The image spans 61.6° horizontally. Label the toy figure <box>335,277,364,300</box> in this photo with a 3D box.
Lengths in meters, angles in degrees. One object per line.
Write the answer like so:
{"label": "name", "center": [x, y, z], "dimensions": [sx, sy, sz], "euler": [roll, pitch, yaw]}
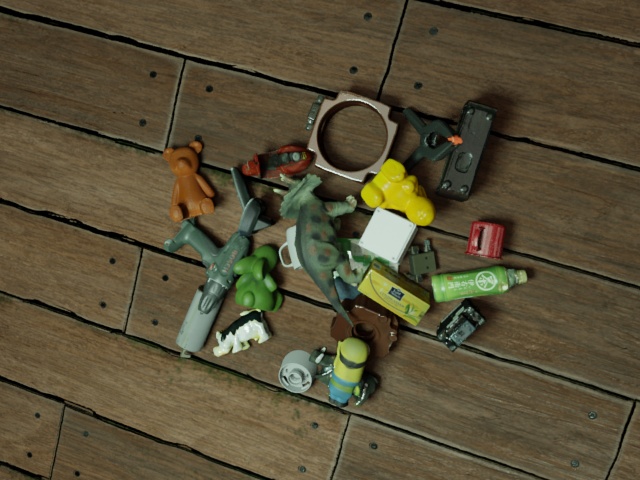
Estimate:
{"label": "toy figure", "center": [0.104, 0.142, 1.377], "dimensions": [0.154, 0.064, 0.058], "euler": [23, 62, 3]}

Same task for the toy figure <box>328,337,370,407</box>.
{"label": "toy figure", "center": [0.071, 0.325, 1.318], "dimensions": [0.082, 0.089, 0.180], "euler": [17, 99, -10]}

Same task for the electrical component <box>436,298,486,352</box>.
{"label": "electrical component", "center": [0.339, 0.205, 1.299], "dimensions": [0.058, 0.134, 0.115], "euler": [42, 103, 5]}

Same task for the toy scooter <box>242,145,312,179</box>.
{"label": "toy scooter", "center": [-0.117, -0.194, 1.348], "dimensions": [0.184, 0.135, 0.075], "euler": [-11, 92, 10]}

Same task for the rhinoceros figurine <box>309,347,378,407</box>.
{"label": "rhinoceros figurine", "center": [0.056, 0.351, 1.399], "dimensions": [0.190, 0.073, 0.112], "euler": [26, 101, 7]}

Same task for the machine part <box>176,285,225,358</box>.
{"label": "machine part", "center": [-0.326, 0.213, 1.457], "dimensions": [0.079, 0.079, 0.243], "euler": [27, 100, 7]}

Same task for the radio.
{"label": "radio", "center": [0.341, -0.205, 1.260], "dimensions": [0.073, 0.131, 0.229], "euler": [16, 98, 8]}

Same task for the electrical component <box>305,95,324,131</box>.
{"label": "electrical component", "center": [-0.012, -0.315, 1.351], "dimensions": [0.021, 0.063, 0.094], "euler": [22, 90, 7]}

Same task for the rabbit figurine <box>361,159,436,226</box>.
{"label": "rabbit figurine", "center": [0.203, -0.094, 1.282], "dimensions": [0.173, 0.162, 0.122], "euler": [41, 100, 18]}

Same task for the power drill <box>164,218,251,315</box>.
{"label": "power drill", "center": [-0.307, 0.052, 1.407], "dimensions": [0.207, 0.086, 0.232], "euler": [32, 76, 18]}

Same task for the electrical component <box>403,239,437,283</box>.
{"label": "electrical component", "center": [0.247, 0.055, 1.350], "dimensions": [0.078, 0.045, 0.102], "euler": [-17, 96, -16]}

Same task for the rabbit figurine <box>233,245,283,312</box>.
{"label": "rabbit figurine", "center": [-0.165, 0.089, 1.391], "dimensions": [0.121, 0.159, 0.170], "euler": [11, 82, 19]}

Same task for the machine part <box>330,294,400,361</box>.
{"label": "machine part", "center": [0.111, 0.225, 1.356], "dimensions": [0.180, 0.056, 0.179], "euler": [7, 119, 12]}

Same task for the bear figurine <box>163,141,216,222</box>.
{"label": "bear figurine", "center": [-0.344, -0.156, 1.403], "dimensions": [0.120, 0.132, 0.195], "euler": [-11, 99, -5]}

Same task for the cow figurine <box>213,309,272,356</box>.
{"label": "cow figurine", "center": [-0.220, 0.250, 1.445], "dimensions": [0.167, 0.068, 0.098], "euler": [-22, 86, 9]}

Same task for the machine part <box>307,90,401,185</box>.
{"label": "machine part", "center": [0.083, -0.252, 1.329], "dimensions": [0.202, 0.087, 0.200], "euler": [21, 99, 10]}

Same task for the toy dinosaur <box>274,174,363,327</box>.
{"label": "toy dinosaur", "center": [-0.005, 0.003, 1.286], "dimensions": [0.131, 0.192, 0.405], "euler": [-36, 56, 50]}

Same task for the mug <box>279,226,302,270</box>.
{"label": "mug", "center": [-0.055, 0.018, 1.390], "dimensions": [0.110, 0.080, 0.107], "euler": [-21, 80, 18]}

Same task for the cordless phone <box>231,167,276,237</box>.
{"label": "cordless phone", "center": [-0.189, -0.104, 1.364], "dimensions": [0.089, 0.146, 0.184], "euler": [-21, 93, 3]}

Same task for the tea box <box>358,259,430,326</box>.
{"label": "tea box", "center": [0.184, 0.127, 1.330], "dimensions": [0.170, 0.098, 0.068], "euler": [33, 108, 2]}
